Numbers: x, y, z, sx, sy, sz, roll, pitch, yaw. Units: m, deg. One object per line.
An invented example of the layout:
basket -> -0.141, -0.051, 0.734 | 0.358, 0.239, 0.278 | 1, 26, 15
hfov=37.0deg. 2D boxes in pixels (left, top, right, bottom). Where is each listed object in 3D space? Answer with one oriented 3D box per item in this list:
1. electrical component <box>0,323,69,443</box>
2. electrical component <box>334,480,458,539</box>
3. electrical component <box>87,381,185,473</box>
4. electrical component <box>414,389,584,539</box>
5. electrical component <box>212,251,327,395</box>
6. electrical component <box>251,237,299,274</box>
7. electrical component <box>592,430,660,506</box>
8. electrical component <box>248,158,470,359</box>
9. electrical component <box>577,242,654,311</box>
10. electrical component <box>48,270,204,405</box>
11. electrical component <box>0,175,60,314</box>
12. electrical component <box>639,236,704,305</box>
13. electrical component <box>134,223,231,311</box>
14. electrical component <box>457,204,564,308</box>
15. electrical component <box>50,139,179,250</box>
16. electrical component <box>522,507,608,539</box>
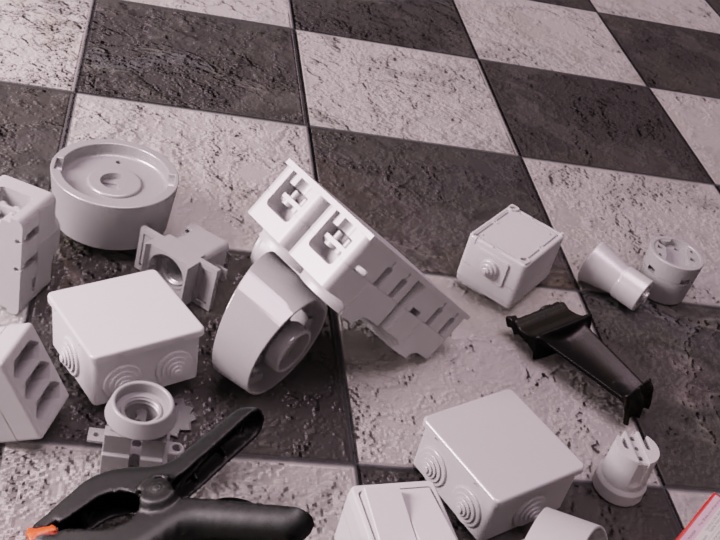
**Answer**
electrical component -> -0.253, 0.079, 0.734 | 0.077, 0.065, 0.047 | -8, 31, 17
electrical component -> 0.025, 0.178, 0.701 | 0.062, 0.061, 0.096 | 0, 38, -21
electrical component -> -0.151, 0.109, 0.732 | 0.066, 0.055, 0.048 | 9, 36, -10
electrical component -> 0.099, 0.143, 0.789 | 0.100, 0.048, 0.099 | -13, 44, -34
electrical component -> -0.073, 0.043, 0.819 | 0.064, 0.099, 0.099 | 37, 40, 18
electrical component -> -0.061, -0.008, 0.938 | 0.055, 0.045, 0.045 | 30, 37, 21
electrical component -> 0.204, 0.151, 0.821 | 0.040, 0.046, 0.040 | 10, 36, -7
electrical component -> 0.000, 0.000, 0.857 | 0.105, 0.060, 0.186 | 44, 4, 34
electrical component -> 0.250, 0.009, 1.039 | 0.065, 0.044, 0.044 | 37, 40, 20
electrical component -> -0.176, 0.050, 0.804 | 0.100, 0.048, 0.100 | -14, 39, -32
electrical component -> -0.271, -0.022, 0.837 | 0.050, 0.089, 0.055 | 21, 35, 7
electrical component -> 0.305, 0.001, 1.063 | 0.055, 0.047, 0.055 | 10, 35, -7
electrical component -> -0.147, -0.006, 0.906 | 0.081, 0.042, 0.064 | 29, 34, 17
electrical component -> 0.135, -0.008, 0.999 | 0.062, 0.061, 0.096 | 32, 38, 21
electrical component -> -0.215, -0.060, 0.936 | 0.108, 0.060, 0.108 | 10, 35, -7
electrical component -> 0.124, 0.203, 0.678 | 0.064, 0.099, 0.099 | 23, 35, 20
